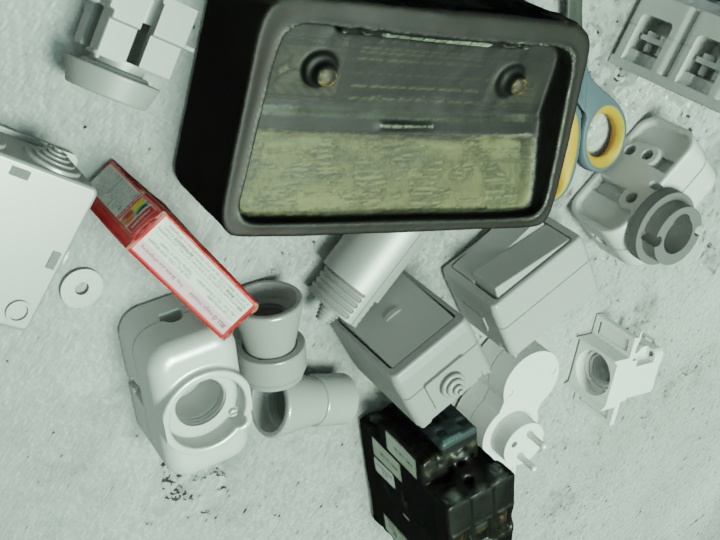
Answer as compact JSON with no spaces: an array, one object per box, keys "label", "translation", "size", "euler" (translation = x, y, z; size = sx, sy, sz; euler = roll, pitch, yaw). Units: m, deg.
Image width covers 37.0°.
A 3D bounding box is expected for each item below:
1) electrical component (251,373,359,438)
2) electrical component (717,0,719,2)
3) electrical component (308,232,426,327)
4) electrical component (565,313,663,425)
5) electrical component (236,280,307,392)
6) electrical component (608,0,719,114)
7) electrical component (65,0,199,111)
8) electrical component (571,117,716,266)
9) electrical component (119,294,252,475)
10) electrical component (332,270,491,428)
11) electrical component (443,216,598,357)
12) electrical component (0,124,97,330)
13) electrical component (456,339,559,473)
[{"label":"electrical component","translation":[-0.034,0.086,0.704],"size":[0.065,0.044,0.044],"euler":[2,115,-41]},{"label":"electrical component","translation":[0.270,-0.209,0.718],"size":[0.042,0.064,0.081],"euler":[12,67,-38]},{"label":"electrical component","translation":[0.000,0.000,0.674],"size":[0.081,0.043,0.043],"euler":[-53,132,2]},{"label":"electrical component","translation":[0.207,0.078,0.866],"size":[0.064,0.042,0.081],"euler":[-8,120,-34]},{"label":"electrical component","translation":[-0.056,0.041,0.658],"size":[0.045,0.045,0.055],"euler":[-18,125,-26]},{"label":"electrical component","translation":[0.254,-0.129,0.704],"size":[0.089,0.150,0.061],"euler":[12,109,-39]},{"label":"electrical component","translation":[-0.115,-0.111,0.528],"size":[0.066,0.048,0.055],"euler":[17,97,-40]},{"label":"electrical component","translation":[0.208,-0.054,0.782],"size":[0.095,0.054,0.059],"euler":[-49,132,-1]},{"label":"electrical component","translation":[-0.101,0.069,0.633],"size":[0.054,0.059,0.095],"euler":[-20,126,-24]},{"label":"electrical component","translation":[0.034,0.049,0.691],"size":[0.062,0.096,0.061],"euler":[-38,131,-11]},{"label":"electrical component","translation":[0.115,0.000,0.742],"size":[0.096,0.062,0.061],"euler":[-38,131,-11]},{"label":"electrical component","translation":[-0.188,-0.025,0.525],"size":[0.100,0.048,0.099],"euler":[21,103,-41]},{"label":"electrical component","translation":[0.111,0.120,0.802],"size":[0.052,0.074,0.138],"euler":[6,112,-37]}]
